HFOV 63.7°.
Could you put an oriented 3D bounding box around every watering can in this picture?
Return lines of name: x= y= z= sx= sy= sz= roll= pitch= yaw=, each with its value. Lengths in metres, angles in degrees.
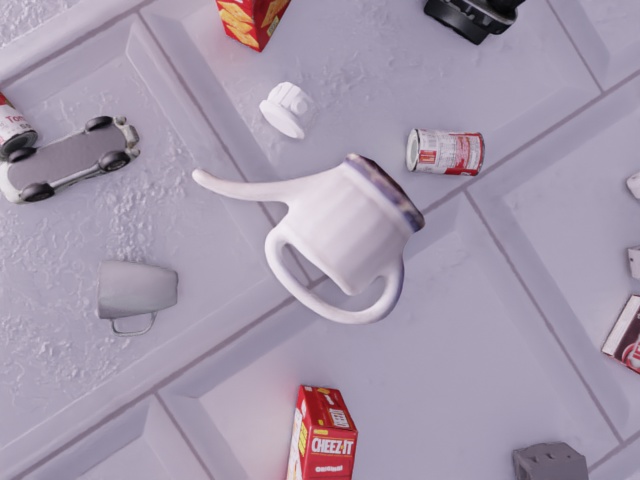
watering can: x=0.002 y=-0.038 z=0.749 sx=0.347 sy=0.104 sz=0.225 roll=45 pitch=85 yaw=-3
